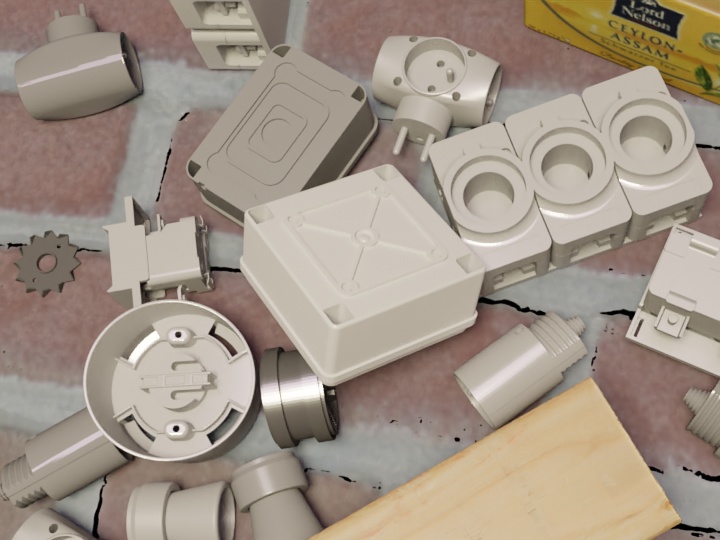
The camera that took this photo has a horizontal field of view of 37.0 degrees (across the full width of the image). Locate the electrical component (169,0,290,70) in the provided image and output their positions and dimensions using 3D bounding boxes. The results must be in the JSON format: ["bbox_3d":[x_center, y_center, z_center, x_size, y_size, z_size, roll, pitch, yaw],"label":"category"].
[{"bbox_3d":[-0.084,-0.244,0.738,0.060,0.105,0.186,3,73,10],"label":"electrical component"}]

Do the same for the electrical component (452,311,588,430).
[{"bbox_3d":[0.101,0.055,0.646,0.081,0.043,0.043,-36,71,-4],"label":"electrical component"}]

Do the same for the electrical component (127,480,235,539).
[{"bbox_3d":[-0.107,0.150,0.647,0.055,0.045,0.045,-3,72,8],"label":"electrical component"}]

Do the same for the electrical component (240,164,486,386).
[{"bbox_3d":[0.000,0.000,0.641,0.109,0.056,0.108,-20,52,-26],"label":"electrical component"}]

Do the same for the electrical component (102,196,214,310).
[{"bbox_3d":[-0.130,-0.006,0.703,0.064,0.042,0.081,-10,72,2],"label":"electrical component"}]

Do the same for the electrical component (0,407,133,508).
[{"bbox_3d":[-0.188,0.120,0.669,0.081,0.043,0.043,-29,70,-2],"label":"electrical component"}]

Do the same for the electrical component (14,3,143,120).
[{"bbox_3d":[-0.200,-0.152,0.759,0.077,0.043,0.079,-14,71,4],"label":"electrical component"}]

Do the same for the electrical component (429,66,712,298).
[{"bbox_3d":[0.128,-0.055,0.668,0.150,0.061,0.089,-20,71,2],"label":"electrical component"}]

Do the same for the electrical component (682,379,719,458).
[{"bbox_3d":[0.223,0.093,0.616,0.081,0.043,0.043,34,80,17],"label":"electrical component"}]

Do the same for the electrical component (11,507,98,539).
[{"bbox_3d":[-0.179,0.196,0.643,0.077,0.044,0.079,29,79,16],"label":"electrical component"}]

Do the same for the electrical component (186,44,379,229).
[{"bbox_3d":[-0.049,-0.079,0.705,0.078,0.057,0.113,32,79,17],"label":"electrical component"}]

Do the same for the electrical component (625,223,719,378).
[{"bbox_3d":[0.229,0.025,0.626,0.121,0.063,0.078,23,77,15],"label":"electrical component"}]

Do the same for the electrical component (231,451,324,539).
[{"bbox_3d":[-0.049,0.141,0.641,0.045,0.045,0.055,-22,70,1],"label":"electrical component"}]

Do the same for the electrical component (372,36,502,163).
[{"bbox_3d":[0.045,-0.108,0.707,0.077,0.044,0.079,17,75,13],"label":"electrical component"}]

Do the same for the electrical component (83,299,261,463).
[{"bbox_3d":[-0.111,0.071,0.662,0.099,0.064,0.099,-3,72,8],"label":"electrical component"}]
